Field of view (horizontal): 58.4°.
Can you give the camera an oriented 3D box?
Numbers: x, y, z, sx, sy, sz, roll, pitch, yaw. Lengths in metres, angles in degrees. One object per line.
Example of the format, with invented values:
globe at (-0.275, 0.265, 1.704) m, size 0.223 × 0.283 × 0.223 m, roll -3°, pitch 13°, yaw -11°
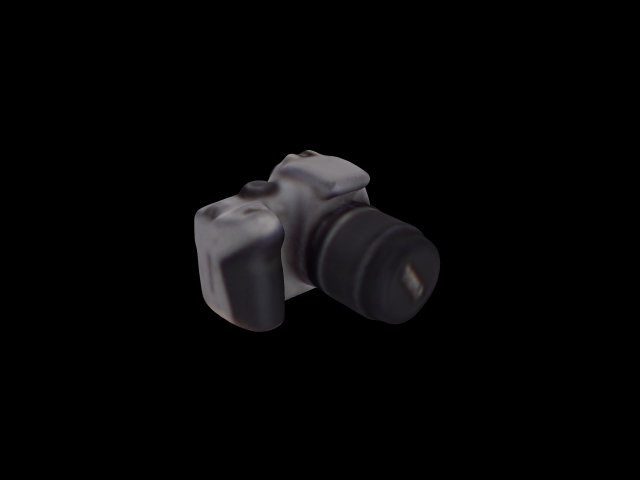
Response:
camera at (0.004, 0.001, 0.400) m, size 0.143 × 0.101 × 0.136 m, roll -21°, pitch 33°, yaw -36°
